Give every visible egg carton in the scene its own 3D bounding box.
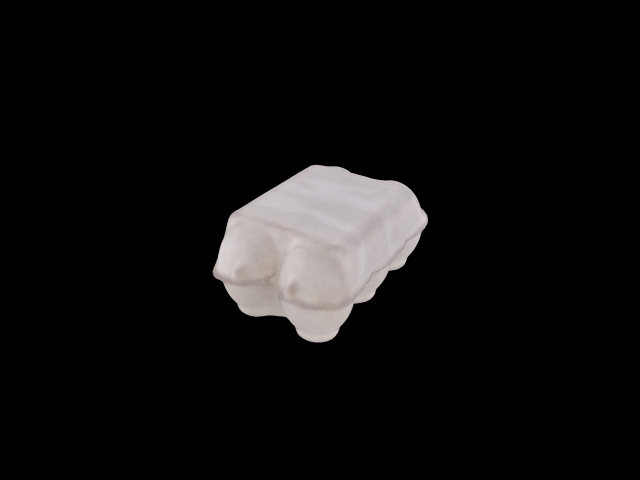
[{"bbox_3d":[0.004,0.001,0.400,0.107,0.069,0.151,18,36,27],"label":"egg carton"}]
